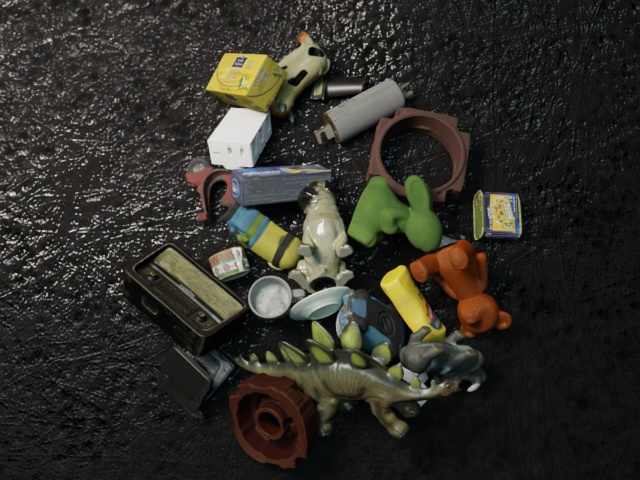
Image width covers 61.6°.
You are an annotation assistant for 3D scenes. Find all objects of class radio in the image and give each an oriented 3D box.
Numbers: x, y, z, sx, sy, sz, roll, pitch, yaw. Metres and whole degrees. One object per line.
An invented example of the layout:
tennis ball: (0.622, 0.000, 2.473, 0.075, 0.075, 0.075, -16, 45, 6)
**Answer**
radio: (-0.264, 0.112, 1.039, 0.230, 0.073, 0.131, 35, 39, 17)

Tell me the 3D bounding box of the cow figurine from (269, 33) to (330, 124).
cow figurine: (-0.062, -0.347, 1.187, 0.195, 0.085, 0.127, -39, 67, 5)

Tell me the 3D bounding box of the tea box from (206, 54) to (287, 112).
tea box: (-0.159, -0.338, 1.147, 0.170, 0.068, 0.098, 21, 84, 47)

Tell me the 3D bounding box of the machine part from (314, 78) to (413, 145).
machine part: (0.096, -0.281, 1.175, 0.243, 0.079, 0.079, -28, 77, -6)

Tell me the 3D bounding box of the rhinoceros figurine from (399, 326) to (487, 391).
rhinoceros figurine: (0.238, 0.229, 1.000, 0.190, 0.073, 0.112, 19, 111, -27)

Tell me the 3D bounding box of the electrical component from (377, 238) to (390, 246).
electrical component: (0.110, -0.027, 1.137, 0.094, 0.021, 0.063, 25, 78, 7)

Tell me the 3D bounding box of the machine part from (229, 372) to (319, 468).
machine part: (-0.083, 0.327, 0.981, 0.180, 0.056, 0.179, 10, 110, 28)

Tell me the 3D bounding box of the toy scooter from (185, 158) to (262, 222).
toy scooter: (-0.200, -0.098, 1.133, 0.184, 0.075, 0.135, 7, 77, 5)

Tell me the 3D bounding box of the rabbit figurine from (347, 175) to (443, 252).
rabbit figurine: (0.163, -0.045, 1.045, 0.170, 0.121, 0.159, 23, 96, 15)

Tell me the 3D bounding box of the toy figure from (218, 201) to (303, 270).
toy figure: (-0.115, -0.006, 1.083, 0.180, 0.089, 0.082, 39, 81, -12)

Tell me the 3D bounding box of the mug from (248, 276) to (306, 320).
mug: (-0.083, 0.116, 1.058, 0.110, 0.107, 0.081, -15, 76, -7)

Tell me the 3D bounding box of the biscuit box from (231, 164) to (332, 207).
biscuit box: (-0.078, -0.114, 1.093, 0.203, 0.059, 0.062, -8, 115, -28)

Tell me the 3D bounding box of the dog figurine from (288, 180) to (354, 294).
dog figurine: (0.002, -0.004, 1.060, 0.121, 0.172, 0.191, 9, 42, -12)

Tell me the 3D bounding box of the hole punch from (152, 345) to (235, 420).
hole punch: (-0.241, 0.256, 1.041, 0.142, 0.092, 0.115, 39, 118, 10)

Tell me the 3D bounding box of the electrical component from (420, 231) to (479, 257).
electrical component: (0.274, 0.022, 1.108, 0.119, 0.047, 0.075, 17, 77, 5)

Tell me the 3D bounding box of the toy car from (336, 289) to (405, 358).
toy car: (0.085, 0.170, 1.037, 0.161, 0.103, 0.109, 33, 44, -30)

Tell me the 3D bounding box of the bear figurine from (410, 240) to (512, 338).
bear figurine: (0.273, 0.104, 1.024, 0.120, 0.132, 0.195, -19, 91, 36)

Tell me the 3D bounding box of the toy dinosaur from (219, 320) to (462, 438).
toy dinosaur: (0.019, 0.248, 0.984, 0.472, 0.105, 0.198, -7, 107, 26)

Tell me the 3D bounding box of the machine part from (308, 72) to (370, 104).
machine part: (0.043, -0.345, 1.209, 0.139, 0.039, 0.084, -1, 66, 14)

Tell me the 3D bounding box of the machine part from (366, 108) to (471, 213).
machine part: (0.208, -0.170, 1.141, 0.202, 0.087, 0.201, 12, 75, 2)
